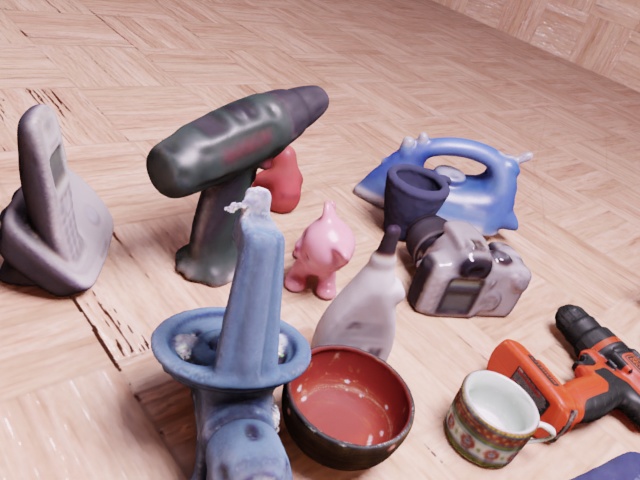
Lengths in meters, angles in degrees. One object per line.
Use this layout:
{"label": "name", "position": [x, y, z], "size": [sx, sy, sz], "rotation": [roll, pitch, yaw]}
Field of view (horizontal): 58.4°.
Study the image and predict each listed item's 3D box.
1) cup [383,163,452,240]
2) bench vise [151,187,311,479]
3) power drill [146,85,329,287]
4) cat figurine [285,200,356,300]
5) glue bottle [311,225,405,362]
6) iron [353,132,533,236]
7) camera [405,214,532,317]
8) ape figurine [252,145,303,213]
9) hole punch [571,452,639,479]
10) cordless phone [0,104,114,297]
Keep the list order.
{"label": "cup", "position": [0.137, -0.052, 0.829], "size": [0.118, 0.095, 0.091], "rotation": [-13, 43, -40]}
{"label": "bench vise", "position": [-0.043, 0.088, 0.409], "size": [0.122, 0.220, 0.206], "rotation": [-9, 40, -35]}
{"label": "power drill", "position": [-0.088, -0.061, 0.627], "size": [0.075, 0.208, 0.230], "rotation": [33, 35, 23]}
{"label": "cat figurine", "position": [0.006, 0.002, 0.661], "size": [0.067, 0.118, 0.128], "rotation": [15, 32, -4]}
{"label": "glue bottle", "position": [0.045, 0.059, 0.540], "size": [0.078, 0.173, 0.037], "rotation": [8, 33, -15]}
{"label": "iron", "position": [0.194, -0.101, 0.889], "size": [0.258, 0.141, 0.118], "rotation": [14, 32, -6]}
{"label": "camera", "position": [0.177, 0.020, 0.733], "size": [0.143, 0.101, 0.136], "rotation": [5, 34, -20]}
{"label": "ape figurine", "position": [-0.054, -0.091, 0.799], "size": [0.078, 0.092, 0.076], "rotation": [0, 36, -25]}
{"label": "hole punch", "position": [0.235, 0.234, 0.441], "size": [0.101, 0.091, 0.108], "rotation": [-1, 36, -27]}
{"label": "cordless phone", "position": [-0.252, -0.053, 0.557], "size": [0.094, 0.185, 0.147], "rotation": [8, 33, -15]}
